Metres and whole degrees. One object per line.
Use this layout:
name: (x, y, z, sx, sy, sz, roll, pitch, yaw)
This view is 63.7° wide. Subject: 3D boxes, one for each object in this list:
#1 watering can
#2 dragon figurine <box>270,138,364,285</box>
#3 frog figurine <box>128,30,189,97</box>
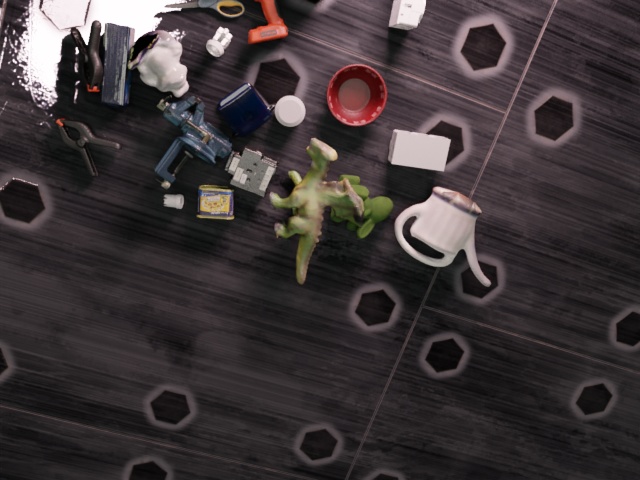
watering can: (0.387, -0.015, 1.484, 0.346, 0.105, 0.222, 26, 102, -10)
dragon figurine: (0.004, -0.069, 1.375, 0.242, 0.124, 0.405, -1, 108, 33)
frog figurine: (-0.398, -0.450, 1.319, 0.137, 0.124, 0.157, -54, 140, 3)
